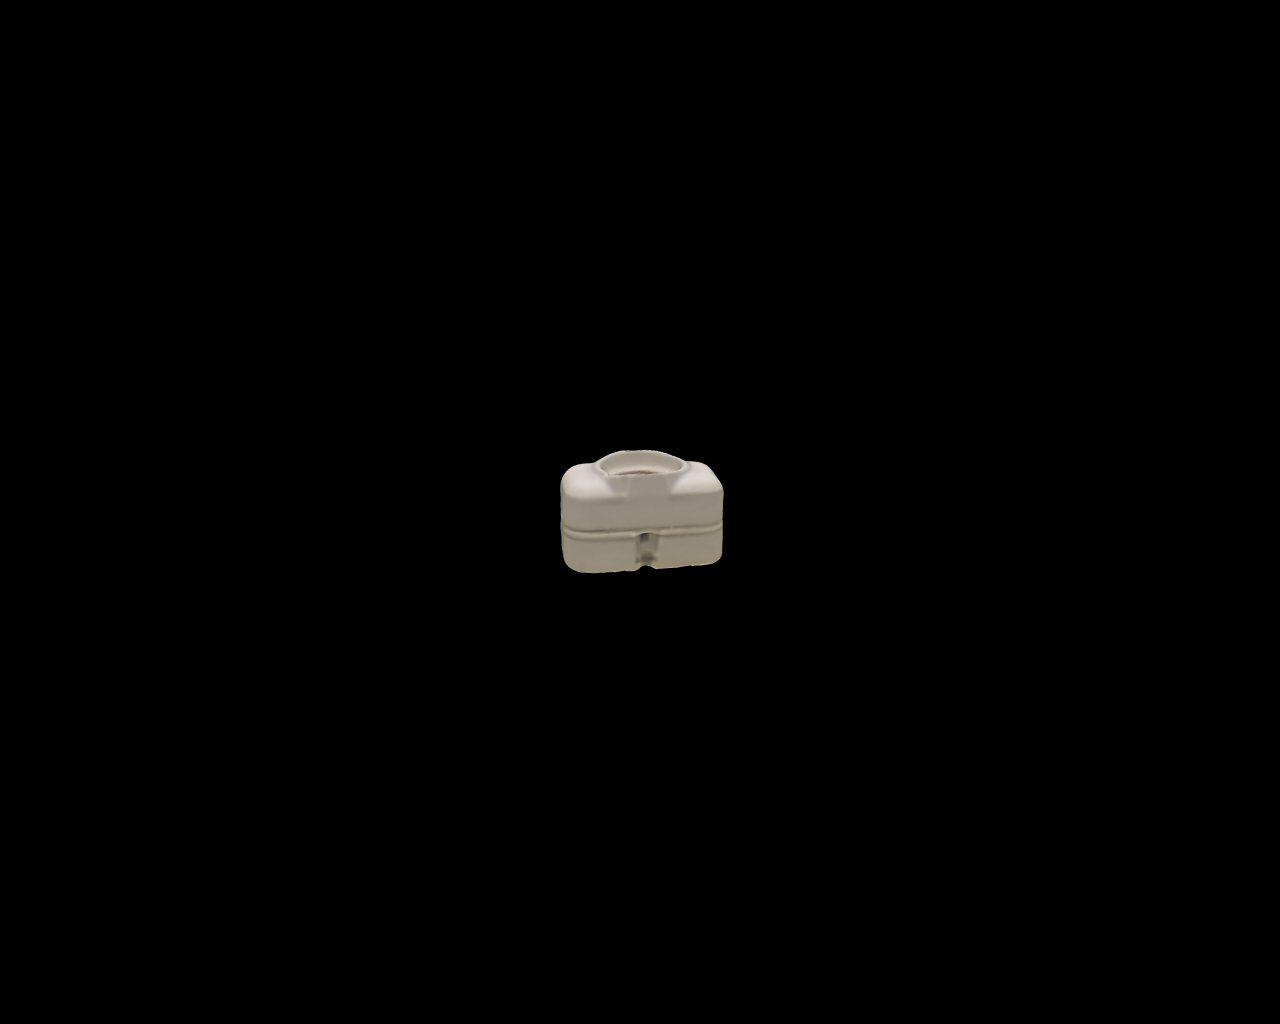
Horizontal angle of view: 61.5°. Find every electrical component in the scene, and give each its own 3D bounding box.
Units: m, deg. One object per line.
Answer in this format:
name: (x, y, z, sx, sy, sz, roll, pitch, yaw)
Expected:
electrical component: (0.001, -0.003, 0.650, 0.095, 0.059, 0.054, -3, 20, -7)
